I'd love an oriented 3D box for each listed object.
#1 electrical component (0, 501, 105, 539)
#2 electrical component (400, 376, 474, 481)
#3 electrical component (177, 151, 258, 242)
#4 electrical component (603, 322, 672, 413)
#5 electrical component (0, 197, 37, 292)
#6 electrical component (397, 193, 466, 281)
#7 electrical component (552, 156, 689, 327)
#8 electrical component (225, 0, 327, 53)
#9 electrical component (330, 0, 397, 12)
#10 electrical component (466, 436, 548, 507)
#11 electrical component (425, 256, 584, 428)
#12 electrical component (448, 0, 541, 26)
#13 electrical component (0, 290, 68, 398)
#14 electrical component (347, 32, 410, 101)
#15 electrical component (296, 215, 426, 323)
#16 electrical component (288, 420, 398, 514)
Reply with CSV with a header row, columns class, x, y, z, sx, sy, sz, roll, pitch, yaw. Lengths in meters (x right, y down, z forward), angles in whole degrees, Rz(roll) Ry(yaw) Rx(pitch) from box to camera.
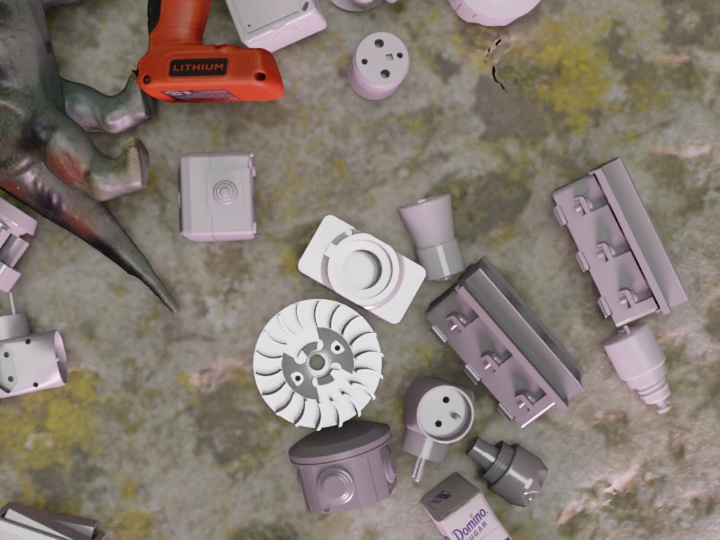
class,x,y,z,sx,sy,sz,roll,pitch,yaw
electrical component,-0.247,0.210,0.808,0.096,0.062,0.061,20,87,-5
electrical component,0.055,0.124,0.832,0.044,0.077,0.079,18,88,-4
electrical component,-0.109,-0.054,0.810,0.061,0.096,0.061,-2,89,-5
electrical component,0.228,0.079,0.868,0.040,0.040,0.078,-28,91,-6
electrical component,-0.282,-0.028,0.811,0.078,0.058,0.057,32,83,14
electrical component,0.059,-0.024,0.854,0.044,0.044,0.065,-17,96,-6
electrical component,0.205,-0.022,0.855,0.063,0.079,0.121,-26,91,16
electrical component,-0.073,-0.223,0.833,0.062,0.061,0.096,-22,85,8
electrical component,-0.002,-0.236,0.844,0.078,0.057,0.058,32,86,-4
electrical component,0.114,0.156,0.854,0.062,0.043,0.043,34,86,-3
electrical component,0.112,0.058,0.845,0.063,0.078,0.121,-40,93,17
electrical component,0.108,-0.235,0.858,0.080,0.051,0.080,0,89,-5
electrical component,-0.269,0.056,0.818,0.077,0.043,0.079,-10,90,-6
electrical component,0.014,-0.160,0.845,0.045,0.055,0.045,0,89,-5
electrical component,0.000,0.000,0.840,0.089,0.056,0.050,30,86,-4
electrical component,-0.011,0.149,0.825,0.080,0.080,0.051,-14,96,-6
